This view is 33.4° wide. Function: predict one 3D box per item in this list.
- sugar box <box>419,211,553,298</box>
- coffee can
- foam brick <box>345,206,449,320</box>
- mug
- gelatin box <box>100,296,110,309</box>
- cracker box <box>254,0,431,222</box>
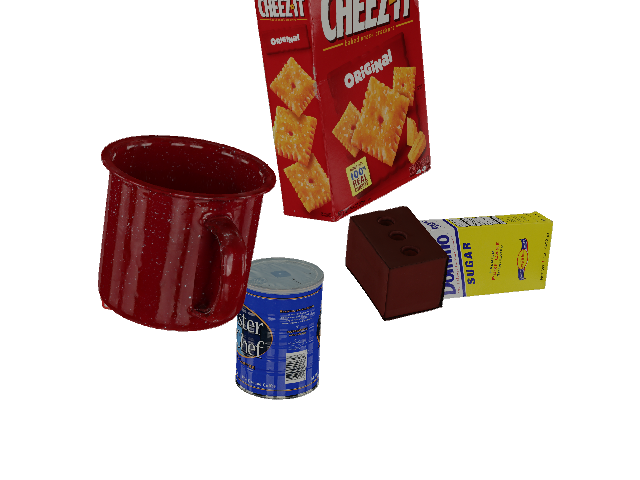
[{"bbox_3d":[0.194,0.019,1.301,0.176,0.093,0.048,-6,21,-22],"label":"sugar box"},{"bbox_3d":[-0.050,0.103,1.268,0.103,0.140,0.103,2,19,-1],"label":"coffee can"},{"bbox_3d":[0.059,0.017,0.837,0.053,0.051,0.078,-12,37,-19],"label":"foam brick"},{"bbox_3d":[-0.070,0.001,0.568,0.093,0.081,0.117,-4,26,-33],"label":"mug"},{"bbox_3d":[-0.141,0.042,0.956,0.089,0.030,0.073,9,21,18],"label":"gelatin box"},{"bbox_3d":[0.028,-0.144,0.980,0.072,0.214,0.163,10,26,38],"label":"cracker box"}]
